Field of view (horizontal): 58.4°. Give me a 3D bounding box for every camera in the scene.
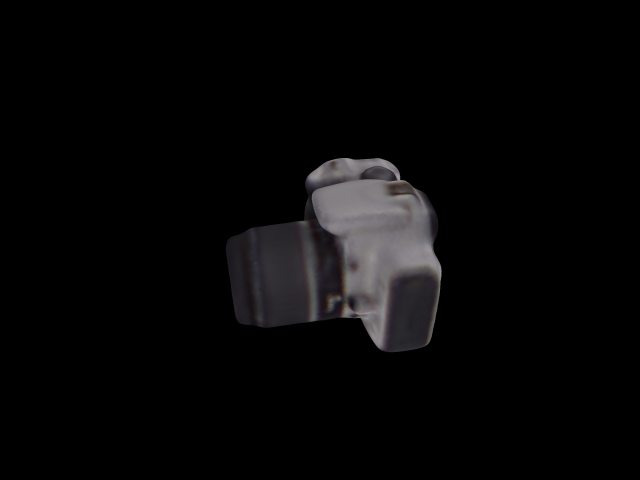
[{"bbox_3d":[0.004,0.001,0.400,0.137,0.101,0.143,-7,39,-9],"label":"camera"}]
